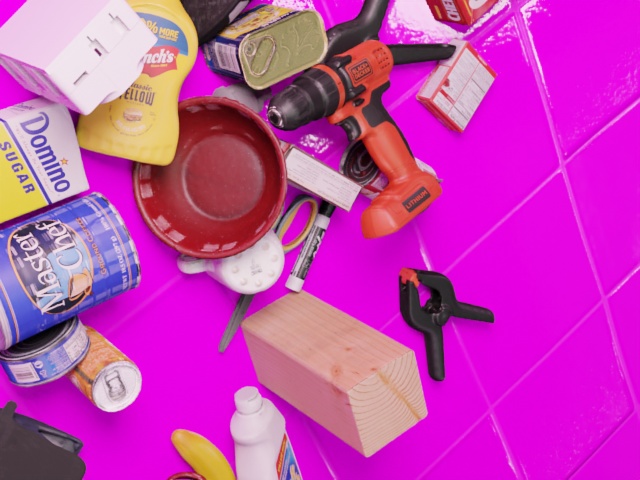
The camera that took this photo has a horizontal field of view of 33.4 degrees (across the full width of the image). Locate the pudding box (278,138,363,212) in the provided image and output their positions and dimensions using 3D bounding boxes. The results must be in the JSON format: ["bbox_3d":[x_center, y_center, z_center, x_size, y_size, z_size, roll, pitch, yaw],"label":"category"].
[{"bbox_3d":[-0.022,-0.076,1.143,0.113,0.090,0.039,24,91,-40],"label":"pudding box"}]

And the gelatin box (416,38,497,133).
[{"bbox_3d":[0.164,-0.185,1.283,0.073,0.030,0.089,36,84,-41],"label":"gelatin box"}]

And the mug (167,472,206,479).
[{"bbox_3d":[-0.151,0.315,1.180,0.081,0.093,0.117,2,89,5],"label":"mug"}]

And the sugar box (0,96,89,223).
[{"bbox_3d":[-0.304,-0.061,0.966,0.176,0.048,0.093,-24,119,-27],"label":"sugar box"}]

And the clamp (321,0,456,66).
[{"bbox_3d":[0.052,-0.224,1.179,0.209,0.036,0.164,-37,125,-18],"label":"clamp"}]

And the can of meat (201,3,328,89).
[{"bbox_3d":[-0.058,-0.198,1.075,0.102,0.084,0.057,-30,122,-26],"label":"can of meat"}]

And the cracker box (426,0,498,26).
[{"bbox_3d":[0.191,-0.373,1.207,0.213,0.072,0.164,-44,127,-15],"label":"cracker box"}]

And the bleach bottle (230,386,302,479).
[{"bbox_3d":[-0.061,0.286,1.249,0.102,0.068,0.251,-58,141,-55],"label":"bleach bottle"}]

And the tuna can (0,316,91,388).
[{"bbox_3d":[-0.267,0.101,1.027,0.086,0.086,0.034,-34,122,-23],"label":"tuna can"}]

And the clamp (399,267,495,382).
[{"bbox_3d":[0.147,0.104,1.370,0.171,0.039,0.120,40,77,-33],"label":"clamp"}]

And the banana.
[{"bbox_3d":[-0.125,0.295,1.235,0.069,0.037,0.198,-22,118,-32],"label":"banana"}]

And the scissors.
[{"bbox_3d":[-0.077,0.022,1.186,0.201,0.016,0.096,-52,127,-10],"label":"scissors"}]

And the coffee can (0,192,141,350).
[{"bbox_3d":[-0.254,0.027,0.998,0.140,0.103,0.103,-26,120,-28],"label":"coffee can"}]

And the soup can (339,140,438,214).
[{"bbox_3d":[0.081,-0.074,1.236,0.102,0.069,0.068,24,91,-40],"label":"soup can"}]

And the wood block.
[{"bbox_3d":[0.012,0.139,1.171,0.090,0.206,0.091,-29,121,-26],"label":"wood block"}]

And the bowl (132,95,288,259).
[{"bbox_3d":[-0.105,-0.063,1.075,0.055,0.162,0.162,-17,125,-77],"label":"bowl"}]

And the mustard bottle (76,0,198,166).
[{"bbox_3d":[-0.167,-0.173,1.014,0.096,0.058,0.192,12,98,-12],"label":"mustard bottle"}]

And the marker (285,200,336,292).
[{"bbox_3d":[-0.008,0.001,1.228,0.020,0.020,0.121,22,92,-40],"label":"marker"}]

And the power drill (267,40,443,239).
[{"bbox_3d":[0.041,-0.099,1.103,0.184,0.058,0.187,-36,106,-40],"label":"power drill"}]
